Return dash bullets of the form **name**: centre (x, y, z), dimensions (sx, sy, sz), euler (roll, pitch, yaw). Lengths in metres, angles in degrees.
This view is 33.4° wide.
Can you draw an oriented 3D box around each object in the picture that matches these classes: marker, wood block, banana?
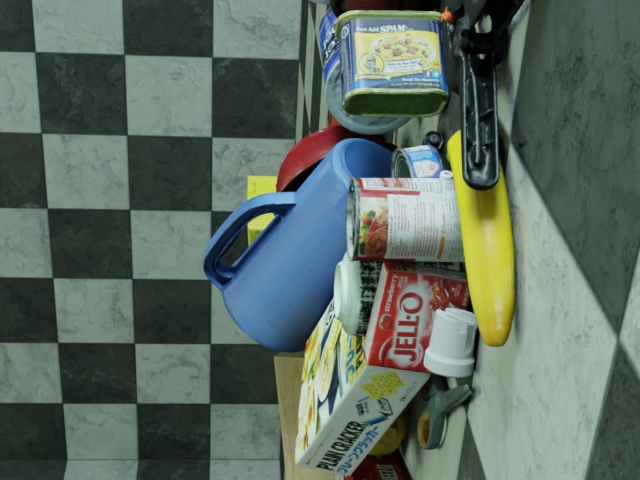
- **marker**: centre (0.101, -0.083, 1.049), dimensions (0.121, 0.020, 0.020), euler (117, 154, -78)
- **wood block**: centre (0.009, 0.237, 1.360), dimensions (0.090, 0.090, 0.206), euler (-22, -71, -61)
- **banana**: centre (0.118, -0.019, 0.771), dimensions (0.069, 0.037, 0.198), euler (76, -171, -48)

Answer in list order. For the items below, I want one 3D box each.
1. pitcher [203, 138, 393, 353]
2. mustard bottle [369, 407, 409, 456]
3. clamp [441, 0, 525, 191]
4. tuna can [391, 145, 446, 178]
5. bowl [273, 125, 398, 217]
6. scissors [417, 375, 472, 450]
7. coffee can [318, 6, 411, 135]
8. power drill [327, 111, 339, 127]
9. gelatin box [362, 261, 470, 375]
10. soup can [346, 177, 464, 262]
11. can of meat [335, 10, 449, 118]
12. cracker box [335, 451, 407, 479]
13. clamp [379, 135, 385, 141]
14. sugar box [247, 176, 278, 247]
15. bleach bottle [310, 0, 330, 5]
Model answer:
- **pitcher**: centre (-0.008, 0.001, 1.162), dimensions (0.145, 0.148, 0.243), euler (52, 130, 18)
- **mustard bottle**: centre (0.063, 0.190, 1.207), dimensions (0.191, 0.058, 0.096), euler (-119, 30, -81)
- **clamp**: centre (0.114, -0.133, 0.773), dimensions (0.210, 0.036, 0.165), euler (-101, 20, -74)
- **tuna can**: centre (0.092, -0.044, 0.980), dimensions (0.086, 0.033, 0.086), euler (171, 90, -82)
- **bowl**: centre (0.011, -0.081, 1.219), dimensions (0.162, 0.162, 0.055), euler (100, 148, -61)
- **scissors**: centre (0.108, 0.127, 0.948), dimensions (0.202, 0.016, 0.096), euler (100, 170, -60)
- **coffee can**: centre (0.053, -0.192, 1.146), dimensions (0.140, 0.102, 0.103), euler (-95, 8, -54)
- **power drill**: centre (0.044, -0.132, 1.476), dimensions (0.184, 0.057, 0.187), euler (96, 173, -52)
- **gelatin box**: centre (0.080, 0.066, 0.884), dimensions (0.030, 0.073, 0.089), euler (-104, 24, -69)
- **soup can**: centre (0.075, -0.016, 0.859), dimensions (0.068, 0.102, 0.068), euler (180, 90, -85)
- **can of meat**: centre (0.067, -0.162, 0.989), dimensions (0.057, 0.102, 0.084), euler (107, 161, -70)
- **cracker box**: centre (0.056, 0.349, 1.199), dimensions (0.164, 0.072, 0.214), euler (-123, 35, -80)
- **clamp**: centre (0.054, -0.162, 1.282), dimensions (0.171, 0.039, 0.120), euler (64, -171, -45)
- **sugar box**: centre (-0.002, -0.033, 1.316), dimensions (0.048, 0.176, 0.093), euler (93, 174, -49)
- **bleach bottle**: centre (0.052, -0.325, 1.070), dimensions (0.251, 0.068, 0.102), euler (-16, 52, 63)
